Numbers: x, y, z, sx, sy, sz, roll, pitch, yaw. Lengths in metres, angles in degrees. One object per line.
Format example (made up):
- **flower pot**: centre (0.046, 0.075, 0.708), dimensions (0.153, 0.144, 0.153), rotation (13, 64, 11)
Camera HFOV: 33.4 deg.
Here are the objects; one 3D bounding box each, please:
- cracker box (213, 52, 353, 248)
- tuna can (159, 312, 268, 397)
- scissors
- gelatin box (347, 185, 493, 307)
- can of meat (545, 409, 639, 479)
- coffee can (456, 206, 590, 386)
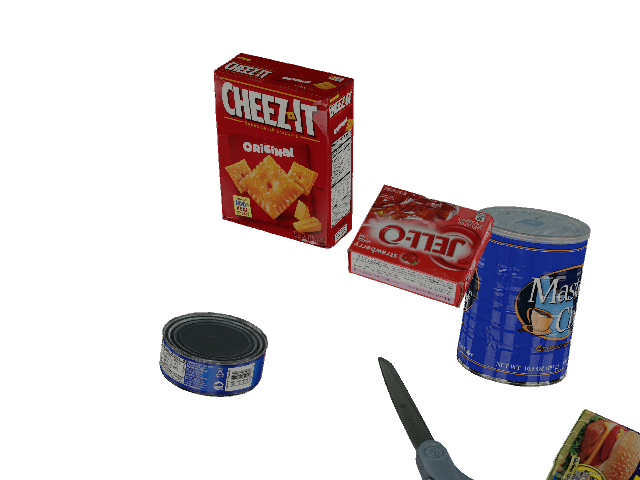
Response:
- **cracker box**: centre (-0.046, -0.109, 1.327), dimensions (0.164, 0.214, 0.072), rotation (17, 37, 24)
- **tuna can**: centre (-0.087, 0.092, 0.867), dimensions (0.086, 0.034, 0.086), rotation (9, 21, -4)
- **scissors**: centre (0.086, 0.135, 0.626), dimensions (0.096, 0.016, 0.201), rotation (4, 33, -2)
- **gelatin box**: centre (0.074, 0.002, 0.786), dimensions (0.089, 0.073, 0.030), rotation (17, -39, 16)
- **can of meat**: centre (0.215, 0.180, 0.783), dimensions (0.084, 0.057, 0.101), rotation (23, 39, 23)
- **coffee can**: centre (0.184, 0.049, 0.977), dimensions (0.103, 0.140, 0.103), rotation (5, 16, -2)
